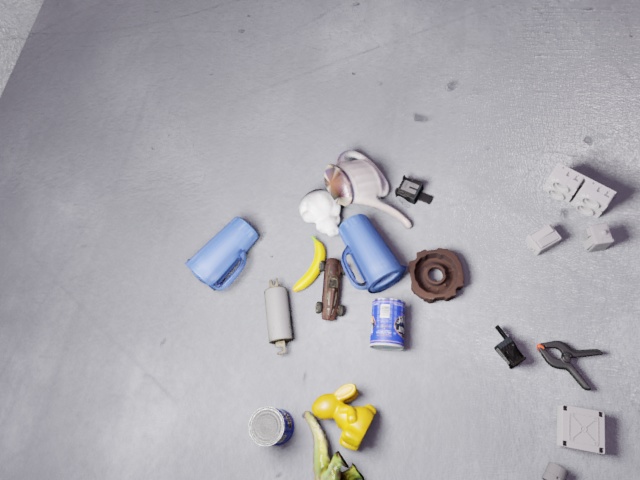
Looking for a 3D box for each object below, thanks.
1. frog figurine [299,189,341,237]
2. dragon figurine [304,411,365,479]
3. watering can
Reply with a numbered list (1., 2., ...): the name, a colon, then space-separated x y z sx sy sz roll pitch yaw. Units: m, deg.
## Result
1. frog figurine: 0.005 -0.087 1.723 0.138 0.120 0.163 -9 54 -16
2. dragon figurine: 0.010 0.705 1.403 0.243 0.120 0.417 -44 58 0
3. watering can: 0.150 -0.163 1.713 0.226 0.102 0.353 -15 63 -35
